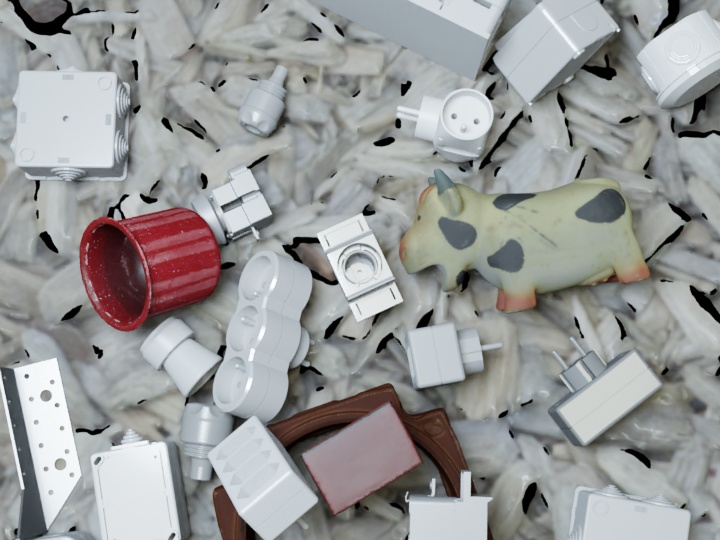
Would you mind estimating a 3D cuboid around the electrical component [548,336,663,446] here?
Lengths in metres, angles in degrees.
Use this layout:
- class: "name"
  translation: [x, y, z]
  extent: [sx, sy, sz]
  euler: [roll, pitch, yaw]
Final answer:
- class: "electrical component"
  translation: [0.190, 0.091, 0.891]
  extent: [0.083, 0.047, 0.075]
  euler: [-37, 83, -5]

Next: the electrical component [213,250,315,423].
- class: "electrical component"
  translation: [-0.067, 0.059, 0.894]
  extent: [0.074, 0.052, 0.138]
  euler: [25, 71, -37]

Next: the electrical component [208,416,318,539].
- class: "electrical component"
  translation: [-0.062, 0.162, 0.788]
  extent: [0.047, 0.083, 0.075]
  euler: [-40, 122, -5]

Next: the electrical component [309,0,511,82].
- class: "electrical component"
  translation: [0.032, -0.243, 0.910]
  extent: [0.186, 0.105, 0.060]
  euler: [27, 83, 4]

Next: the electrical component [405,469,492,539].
- class: "electrical component"
  translation: [0.065, 0.189, 0.795]
  extent: [0.064, 0.042, 0.081]
  euler: [1, 81, 4]

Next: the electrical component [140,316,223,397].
- class: "electrical component"
  translation: [-0.149, 0.072, 0.896]
  extent: [0.055, 0.045, 0.045]
  euler: [42, 84, 6]

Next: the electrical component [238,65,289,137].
- class: "electrical component"
  translation: [-0.080, -0.149, 0.933]
  extent: [0.035, 0.035, 0.061]
  euler: [25, 80, 4]

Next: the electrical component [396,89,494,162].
- class: "electrical component"
  translation: [0.069, -0.125, 0.907]
  extent: [0.079, 0.077, 0.043]
  euler: [14, 82, 3]

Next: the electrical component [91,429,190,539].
- class: "electrical component"
  translation: [-0.178, 0.177, 0.873]
  extent: [0.062, 0.061, 0.096]
  euler: [-10, 82, -1]

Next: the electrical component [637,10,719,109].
- class: "electrical component"
  translation: [0.279, -0.177, 0.914]
  extent: [0.080, 0.080, 0.051]
  euler: [-29, 77, -4]

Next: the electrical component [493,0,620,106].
- class: "electrical component"
  translation: [0.159, -0.190, 0.912]
  extent: [0.062, 0.096, 0.061]
  euler: [-33, 82, -34]

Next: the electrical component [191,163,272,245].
- class: "electrical component"
  translation: [-0.110, -0.050, 0.914]
  extent: [0.055, 0.048, 0.066]
  euler: [-26, 83, -11]

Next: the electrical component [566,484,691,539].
- class: "electrical component"
  translation: [0.216, 0.227, 0.871]
  extent: [0.100, 0.048, 0.099]
  euler: [10, 82, 1]

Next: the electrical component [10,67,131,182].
- class: "electrical component"
  translation: [-0.247, -0.124, 0.924]
  extent: [0.100, 0.048, 0.099]
  euler: [1, 83, -1]

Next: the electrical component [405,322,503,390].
- class: "electrical component"
  translation: [0.079, 0.069, 0.885]
  extent: [0.077, 0.065, 0.047]
  euler: [-10, 82, -1]

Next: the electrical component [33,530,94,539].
- class: "electrical component"
  translation: [-0.239, 0.260, 0.862]
  extent: [0.054, 0.059, 0.095]
  euler: [-8, 82, -1]

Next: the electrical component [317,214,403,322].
- class: "electrical component"
  translation: [0.000, 0.000, 0.896]
  extent: [0.042, 0.064, 0.081]
  euler: [-24, 82, -3]

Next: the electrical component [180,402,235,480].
- class: "electrical component"
  translation: [-0.128, 0.141, 0.887]
  extent: [0.043, 0.043, 0.062]
  euler: [7, 83, 1]
